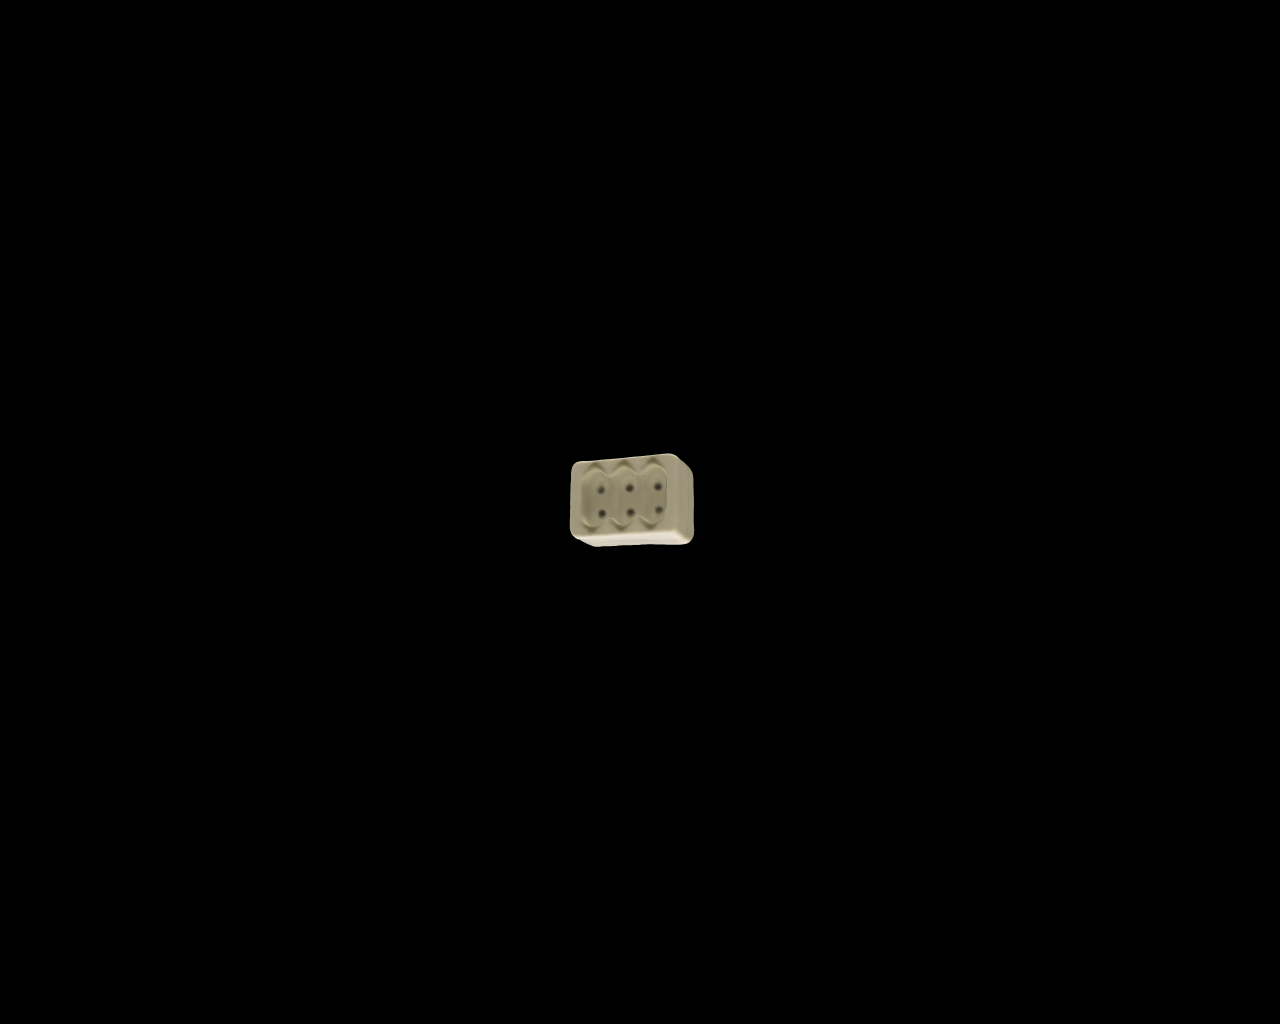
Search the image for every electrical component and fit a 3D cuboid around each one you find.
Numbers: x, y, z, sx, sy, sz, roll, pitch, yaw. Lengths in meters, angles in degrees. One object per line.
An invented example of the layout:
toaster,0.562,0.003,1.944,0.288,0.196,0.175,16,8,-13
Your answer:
electrical component,0.001,-0.003,0.650,0.066,0.047,0.076,-3,-11,16
